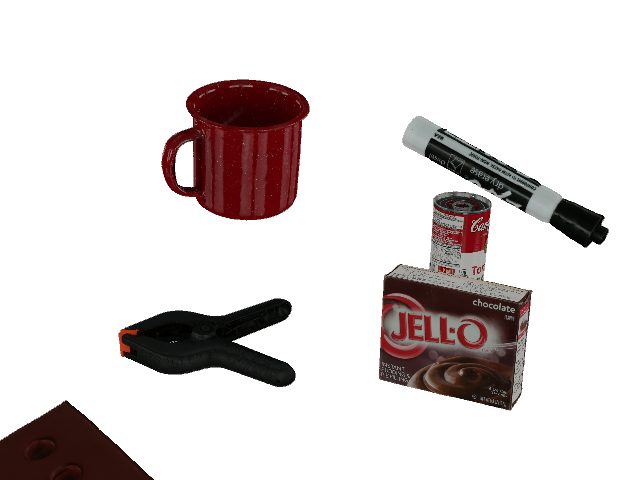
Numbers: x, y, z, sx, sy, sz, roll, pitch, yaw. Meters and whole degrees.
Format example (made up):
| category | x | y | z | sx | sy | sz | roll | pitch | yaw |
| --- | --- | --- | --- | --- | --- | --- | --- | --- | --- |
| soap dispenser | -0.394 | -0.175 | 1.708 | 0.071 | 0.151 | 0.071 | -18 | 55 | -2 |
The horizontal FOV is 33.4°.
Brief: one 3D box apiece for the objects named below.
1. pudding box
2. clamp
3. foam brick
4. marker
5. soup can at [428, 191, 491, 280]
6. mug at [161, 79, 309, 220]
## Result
| category | x | y | z | sx | sy | sz | roll | pitch | yaw |
| --- | --- | --- | --- | --- | --- | --- | --- | --- | --- |
| pudding box | 0.103 | 0.073 | 0.830 | 0.114 | 0.090 | 0.039 | 10 | 22 | 22 |
| clamp | -0.103 | 0.091 | 1.023 | 0.171 | 0.039 | 0.120 | 6 | 26 | 3 |
| foam brick | -0.111 | 0.122 | 0.483 | 0.052 | 0.051 | 0.078 | -31 | 45 | -33 |
| marker | 0.098 | -0.031 | 0.570 | 0.121 | 0.020 | 0.020 | 32 | 12 | 21 |
| soup can | 0.164 | 0.001 | 1.264 | 0.068 | 0.102 | 0.068 | 2 | 22 | -1 |
| mug | -0.067 | -0.065 | 0.815 | 0.117 | 0.081 | 0.093 | -18 | 37 | -32 |
